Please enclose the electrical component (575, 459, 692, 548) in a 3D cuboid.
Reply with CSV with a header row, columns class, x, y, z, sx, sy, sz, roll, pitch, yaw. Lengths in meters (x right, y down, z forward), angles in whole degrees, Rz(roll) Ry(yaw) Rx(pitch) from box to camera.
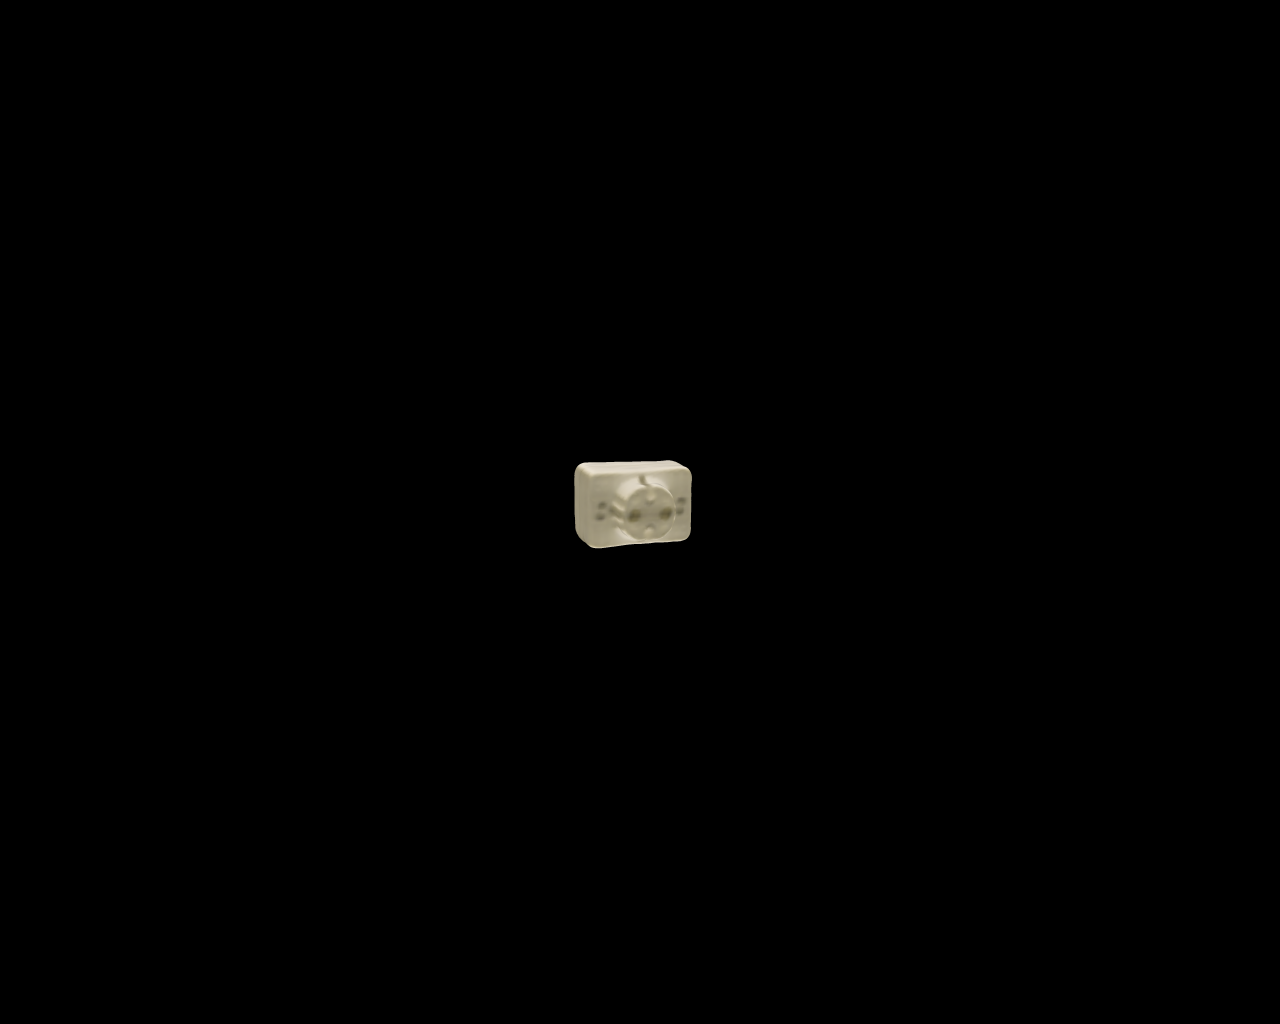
class,x,y,z,sx,sy,sz,roll,pitch,yaw
electrical component,0.001,-0.003,0.650,0.066,0.047,0.077,-3,12,-16
